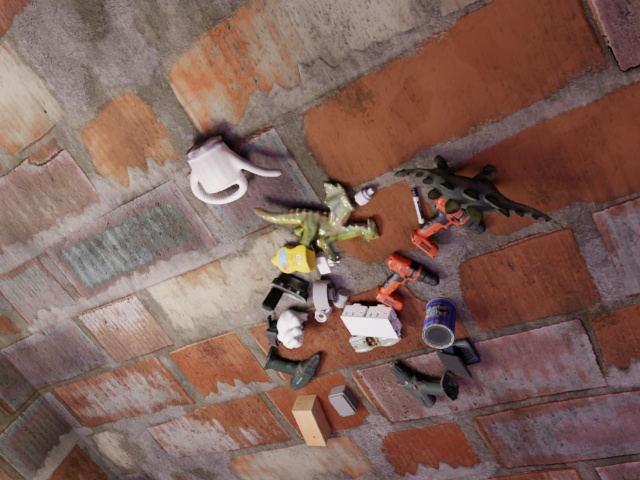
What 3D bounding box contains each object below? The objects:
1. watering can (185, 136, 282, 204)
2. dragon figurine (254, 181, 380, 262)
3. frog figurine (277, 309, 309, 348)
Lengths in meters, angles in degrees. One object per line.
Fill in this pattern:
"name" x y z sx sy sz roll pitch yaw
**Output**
"watering can" -0.301 -0.240 1.676 0.345 0.106 0.221 -19 111 28
"dragon figurine" 0.005 -0.085 1.687 0.410 0.124 0.240 29 107 -2
"frog figurine" -0.112 0.339 1.916 0.122 0.163 0.135 40 124 -6
